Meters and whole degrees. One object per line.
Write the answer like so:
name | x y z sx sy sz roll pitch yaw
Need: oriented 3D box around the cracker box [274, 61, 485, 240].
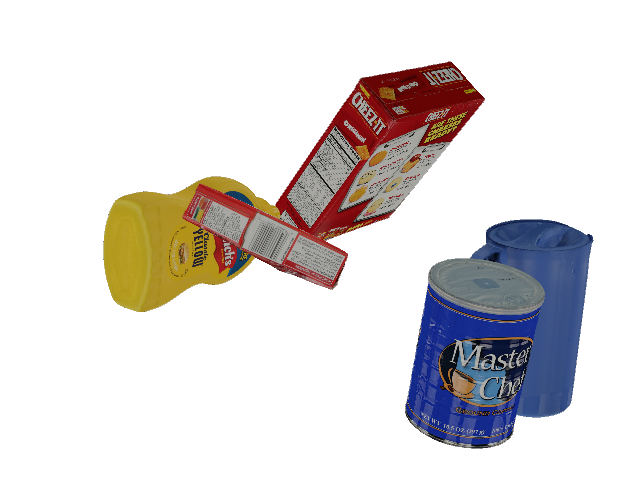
cracker box | 0.061 -0.097 1.199 0.163 0.072 0.214 -19 -26 -45

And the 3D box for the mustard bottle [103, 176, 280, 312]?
mustard bottle | -0.102 -0.006 0.938 0.058 0.096 0.191 14 20 34

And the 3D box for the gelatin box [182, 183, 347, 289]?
gelatin box | -0.036 -0.002 0.712 0.089 0.030 0.073 26 0 -41

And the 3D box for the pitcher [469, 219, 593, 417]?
pitcher | 0.268 0.102 1.380 0.149 0.243 0.144 5 18 16

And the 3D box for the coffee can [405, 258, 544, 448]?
coffee can | 0.137 0.100 0.962 0.103 0.140 0.103 7 22 -3
